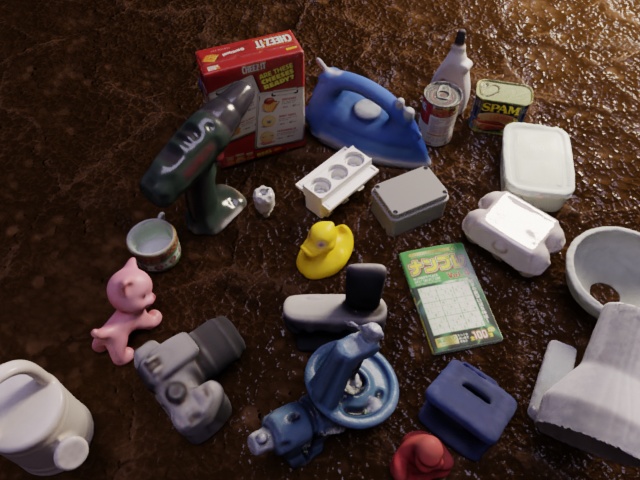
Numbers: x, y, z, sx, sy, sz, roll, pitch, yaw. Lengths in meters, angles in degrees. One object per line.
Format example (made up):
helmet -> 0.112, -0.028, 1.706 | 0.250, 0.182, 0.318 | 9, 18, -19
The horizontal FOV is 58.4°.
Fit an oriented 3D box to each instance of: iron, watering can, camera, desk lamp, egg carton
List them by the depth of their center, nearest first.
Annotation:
watering can -> -0.343, 0.209, 0.681 | 0.172, 0.194, 0.101 | 11, 56, 7
desk lamp -> 0.327, 0.180, 0.693 | 0.117, 0.214, 0.203 | 21, 58, 14
camera -> -0.161, 0.170, 0.766 | 0.137, 0.101, 0.143 | -35, 62, -22
egg carton -> 0.307, -0.010, 0.914 | 0.150, 0.069, 0.107 | 35, 62, 22
iron -> 0.091, -0.228, 1.020 | 0.257, 0.141, 0.119 | 26, 59, 17

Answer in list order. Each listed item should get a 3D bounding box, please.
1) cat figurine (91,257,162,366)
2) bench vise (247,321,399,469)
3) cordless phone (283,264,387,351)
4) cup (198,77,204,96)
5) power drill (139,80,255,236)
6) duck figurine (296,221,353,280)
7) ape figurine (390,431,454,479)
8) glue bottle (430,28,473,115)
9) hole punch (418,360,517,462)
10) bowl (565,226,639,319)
cat figurine -> -0.277, 0.095, 0.808 | 0.067, 0.118, 0.128 | 21, 58, 14
bench vise -> 0.017, 0.190, 0.681 | 0.121, 0.220, 0.208 | 34, 62, 21
cordless phone -> 0.021, 0.077, 0.781 | 0.147, 0.185, 0.094 | -2, 55, -1
cup -> -0.165, -0.276, 1.080 | 0.118, 0.095, 0.091 | -31, 61, -20
power drill -> -0.175, -0.112, 0.897 | 0.075, 0.208, 0.230 | 30, 60, 19
duck figurine -> 0.008, 0.003, 0.893 | 0.105, 0.086, 0.077 | -38, 63, -23
ape figurine -> 0.128, 0.268, 0.705 | 0.077, 0.092, 0.076 | 7, 55, 5
glue bottle -> 0.248, -0.314, 1.062 | 0.078, 0.173, 0.037 | 26, 59, 17
hole punch -> 0.193, 0.211, 0.745 | 0.108, 0.091, 0.101 | 33, 61, 21
bowl -> 0.442, 0.066, 0.858 | 0.167, 0.075, 0.167 | 0, 55, 0
